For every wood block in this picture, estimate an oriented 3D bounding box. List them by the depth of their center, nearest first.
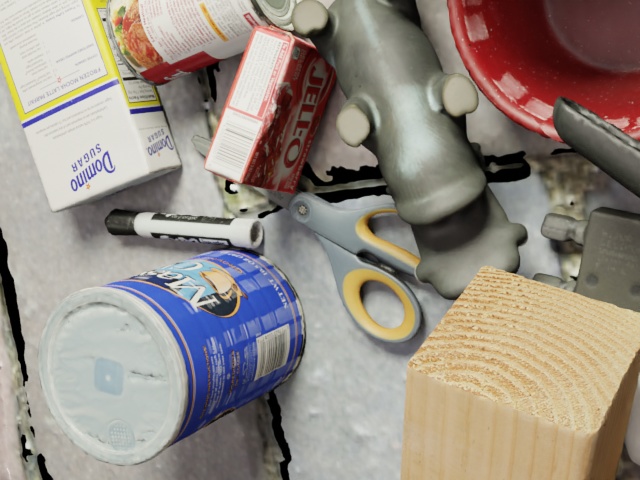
[{"bbox_3d":[0.099,0.130,0.552,0.090,0.090,0.206,18,130,24],"label":"wood block"}]

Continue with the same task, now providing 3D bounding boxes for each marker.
[{"bbox_3d":[-0.094,-0.008,0.714,0.121,0.020,0.020,5,102,28],"label":"marker"}]

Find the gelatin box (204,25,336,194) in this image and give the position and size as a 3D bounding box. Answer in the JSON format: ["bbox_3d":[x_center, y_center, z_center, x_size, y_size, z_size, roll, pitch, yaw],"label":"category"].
[{"bbox_3d":[-0.025,-0.074,0.625,0.030,0.073,0.089,24,97,22],"label":"gelatin box"}]

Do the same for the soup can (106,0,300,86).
[{"bbox_3d":[-0.070,-0.141,0.648,0.102,0.068,0.068,-16,92,29],"label":"soup can"}]

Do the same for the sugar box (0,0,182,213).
[{"bbox_3d":[-0.165,-0.116,0.719,0.093,0.048,0.176,-17,94,30],"label":"sugar box"}]

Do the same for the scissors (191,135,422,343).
[{"bbox_3d":[-0.004,0.001,0.669,0.202,0.016,0.096,17,109,28],"label":"scissors"}]

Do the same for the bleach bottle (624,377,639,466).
[{"bbox_3d":[0.252,0.084,0.520,0.251,0.068,0.102,3,100,30],"label":"bleach bottle"}]

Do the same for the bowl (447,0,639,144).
[{"bbox_3d":[0.148,-0.129,0.539,0.162,0.055,0.162,6,102,28],"label":"bowl"}]

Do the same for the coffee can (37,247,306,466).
[{"bbox_3d":[-0.086,0.066,0.653,0.103,0.140,0.103,6,102,27],"label":"coffee can"}]

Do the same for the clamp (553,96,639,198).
[{"bbox_3d":[0.201,0.002,0.474,0.165,0.036,0.210,-12,95,31],"label":"clamp"}]
